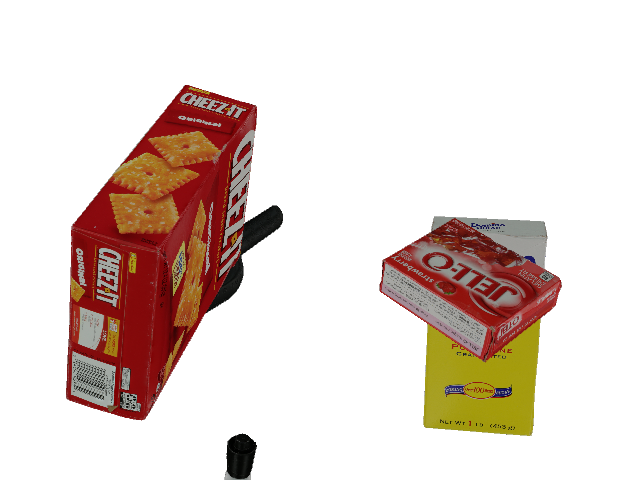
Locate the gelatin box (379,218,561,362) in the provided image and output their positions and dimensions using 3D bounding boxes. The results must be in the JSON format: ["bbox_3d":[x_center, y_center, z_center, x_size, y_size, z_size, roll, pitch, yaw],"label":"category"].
[{"bbox_3d":[0.094,0.028,0.672,0.089,0.030,0.073,33,45,32],"label":"gelatin box"}]

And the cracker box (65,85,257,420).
[{"bbox_3d":[-0.116,0.005,0.811,0.072,0.164,0.213,17,37,7],"label":"cracker box"}]

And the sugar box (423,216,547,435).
[{"bbox_3d":[0.134,0.071,0.879,0.093,0.176,0.048,2,20,9],"label":"sugar box"}]

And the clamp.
[{"bbox_3d":[-0.118,0.009,1.047,0.120,0.039,0.171,11,39,15],"label":"clamp"}]

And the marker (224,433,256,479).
[{"bbox_3d":[-0.057,0.176,0.702,0.020,0.121,0.020,6,31,-4],"label":"marker"}]
